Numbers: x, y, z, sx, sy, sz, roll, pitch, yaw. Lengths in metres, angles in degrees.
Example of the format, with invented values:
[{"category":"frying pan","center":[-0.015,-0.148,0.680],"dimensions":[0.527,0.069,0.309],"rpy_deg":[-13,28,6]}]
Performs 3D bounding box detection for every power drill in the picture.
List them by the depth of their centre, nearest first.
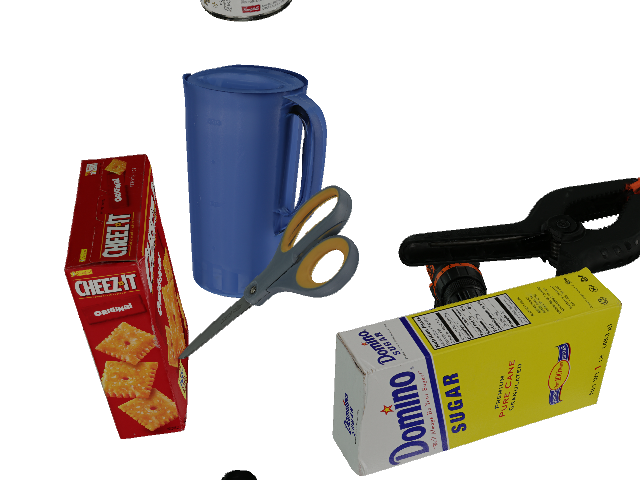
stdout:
[{"category":"power drill","center":[0.144,0.104,1.139],"dimensions":[0.057,0.188,0.184],"rpy_deg":[-1,24,-2]}]

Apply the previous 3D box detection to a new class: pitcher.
[{"category":"pitcher","center":[-0.076,-0.062,1.161],"dimensions":[0.145,0.243,0.149],"rpy_deg":[-1,22,-8]}]

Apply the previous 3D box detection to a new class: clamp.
[{"category":"clamp","center":[0.189,0.008,0.817],"dimensions":[0.209,0.036,0.165],"rpy_deg":[-22,40,-23]}]

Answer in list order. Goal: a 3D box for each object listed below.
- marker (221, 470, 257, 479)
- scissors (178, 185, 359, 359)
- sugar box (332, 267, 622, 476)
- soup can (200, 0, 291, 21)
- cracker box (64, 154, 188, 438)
[{"category":"marker","center":[-0.048,0.129,0.417],"dimensions":[0.020,0.020,0.121],"rpy_deg":[0,24,17]},{"category":"scissors","center":[-0.037,0.046,0.826],"dimensions":[0.016,0.202,0.096],"rpy_deg":[28,17,-38]},{"category":"sugar box","center":[0.096,0.082,0.665],"dimensions":[0.176,0.093,0.048],"rpy_deg":[-15,40,-19]},{"category":"soup can","center":[-0.053,-0.207,0.710],"dimensions":[0.068,0.102,0.068],"rpy_deg":[-2,42,2]},{"category":"cracker box","center":[-0.174,0.052,0.997],"dimensions":[0.072,0.214,0.164],"rpy_deg":[-7,39,-1]}]
